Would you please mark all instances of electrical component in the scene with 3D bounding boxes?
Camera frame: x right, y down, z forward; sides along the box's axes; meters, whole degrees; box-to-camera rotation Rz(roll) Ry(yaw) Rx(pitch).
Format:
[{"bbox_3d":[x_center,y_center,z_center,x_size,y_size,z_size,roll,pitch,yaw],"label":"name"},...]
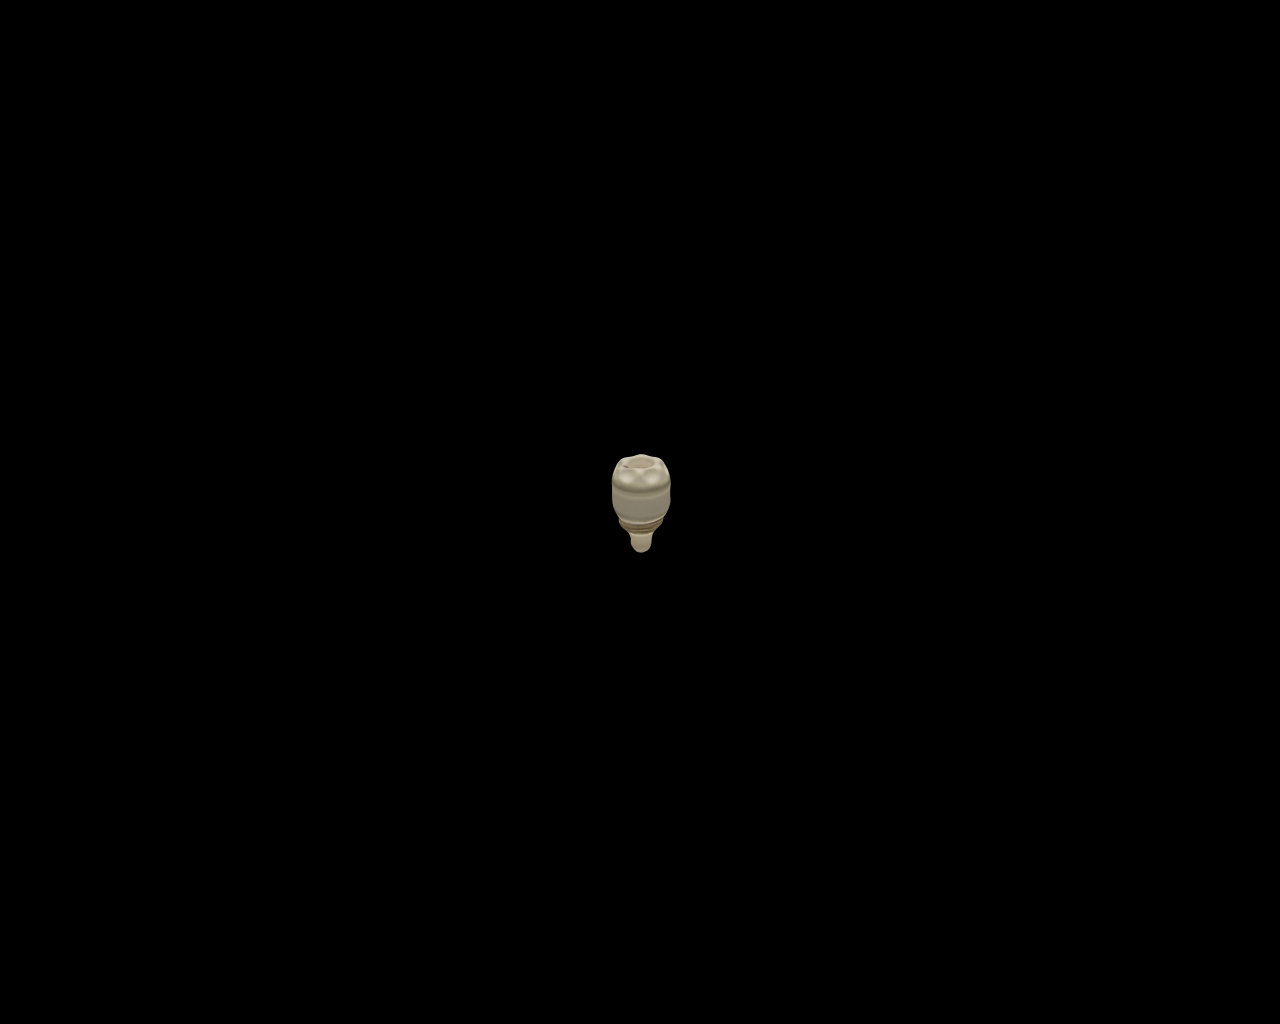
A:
[{"bbox_3d":[0.001,-0.003,0.650,0.035,0.061,0.035,0,26,0],"label":"electrical component"}]
